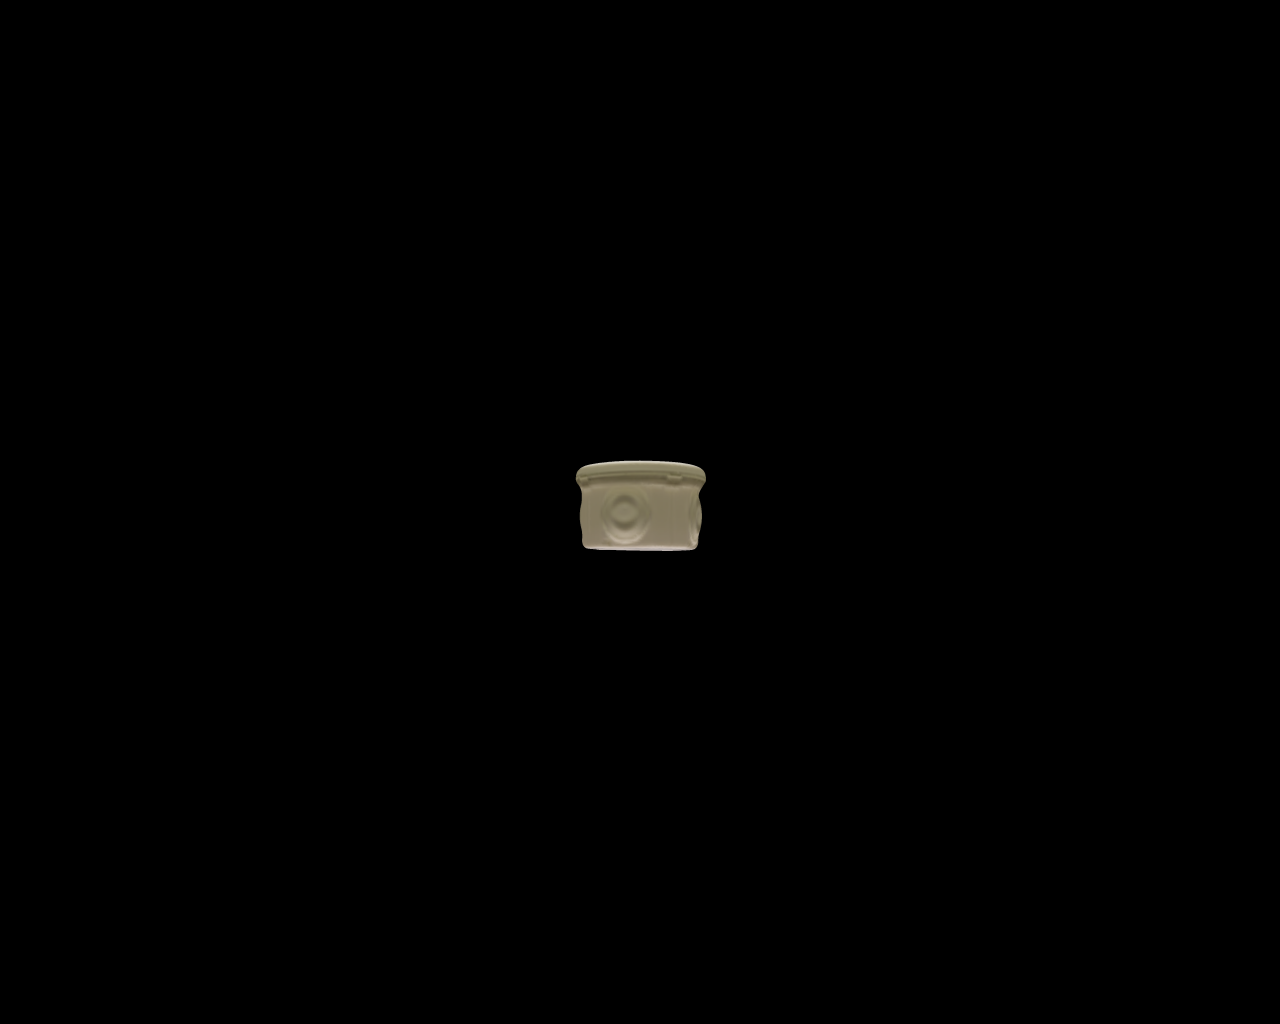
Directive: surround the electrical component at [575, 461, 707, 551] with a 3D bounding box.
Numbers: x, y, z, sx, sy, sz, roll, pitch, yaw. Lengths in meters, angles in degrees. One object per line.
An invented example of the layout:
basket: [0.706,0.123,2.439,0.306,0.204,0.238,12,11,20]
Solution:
electrical component: [0.001,-0.003,0.650,0.080,0.051,0.080,0,-3,0]
